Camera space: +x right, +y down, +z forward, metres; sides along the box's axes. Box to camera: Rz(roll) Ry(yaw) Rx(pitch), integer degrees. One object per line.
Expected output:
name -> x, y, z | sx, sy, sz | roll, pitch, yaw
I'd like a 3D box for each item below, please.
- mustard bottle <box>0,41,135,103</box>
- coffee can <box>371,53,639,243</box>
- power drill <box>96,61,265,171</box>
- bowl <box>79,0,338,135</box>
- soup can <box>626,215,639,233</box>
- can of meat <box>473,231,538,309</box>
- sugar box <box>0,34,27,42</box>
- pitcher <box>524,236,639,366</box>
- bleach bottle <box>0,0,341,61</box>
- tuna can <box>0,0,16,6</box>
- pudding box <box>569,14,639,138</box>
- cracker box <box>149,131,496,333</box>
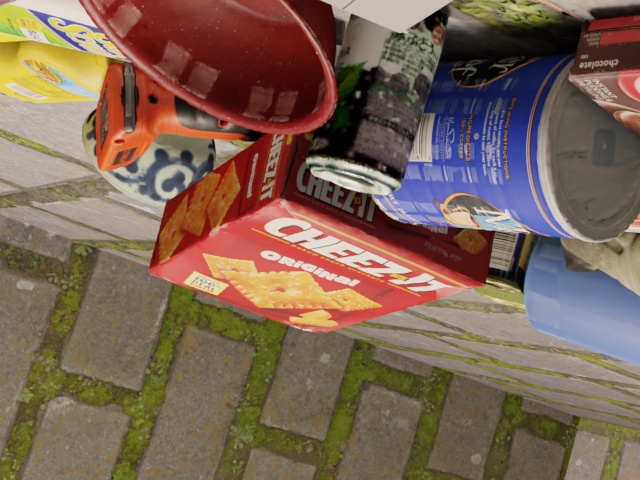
mustard bottle -> -0.185, -0.137, 0.807 | 0.096, 0.058, 0.192 | 23, 169, -42
coffee can -> 0.106, -0.055, 0.618 | 0.102, 0.103, 0.141 | 24, 169, -40
power drill -> -0.065, -0.081, 0.772 | 0.187, 0.057, 0.185 | -2, 168, -16
bowl -> -0.050, -0.126, 0.553 | 0.162, 0.055, 0.162 | 26, 158, 11
soup can -> 0.179, -0.042, 0.678 | 0.102, 0.068, 0.068 | 8, 168, 42
can of meat -> 0.172, 0.009, 0.951 | 0.058, 0.084, 0.102 | 13, 170, 30
sugar box -> -0.273, -0.177, 0.769 | 0.093, 0.048, 0.177 | 25, 167, -40
pitcher -> 0.292, 0.043, 0.856 | 0.243, 0.149, 0.144 | 15, -173, 35
bleach bottle -> -0.110, -0.140, 0.644 | 0.251, 0.068, 0.102 | 15, 171, -2
tuna can -> -0.181, -0.164, 0.547 | 0.086, 0.086, 0.034 | 19, 169, -13
pudding box -> 0.194, -0.075, 0.536 | 0.113, 0.039, 0.090 | 24, 168, -41
cracker box -> -0.005, 0.001, 0.765 | 0.164, 0.072, 0.214 | 22, 157, -25
